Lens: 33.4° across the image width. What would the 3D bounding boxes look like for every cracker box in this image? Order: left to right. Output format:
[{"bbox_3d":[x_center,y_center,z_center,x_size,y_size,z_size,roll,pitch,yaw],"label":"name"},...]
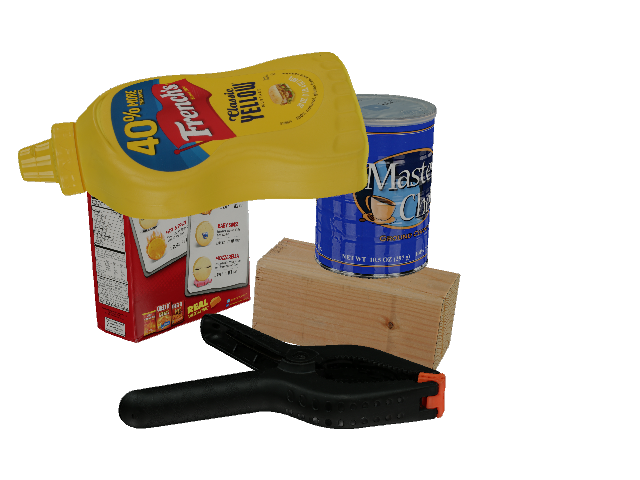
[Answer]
[{"bbox_3d":[-0.150,-0.025,1.065,0.072,0.214,0.163,12,20,38],"label":"cracker box"}]

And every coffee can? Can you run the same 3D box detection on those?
[{"bbox_3d":[0.047,-0.050,0.935,0.103,0.140,0.103,1,19,-1],"label":"coffee can"}]

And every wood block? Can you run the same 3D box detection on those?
[{"bbox_3d":[0.038,0.070,1.170,0.206,0.091,0.090,12,22,16],"label":"wood block"}]

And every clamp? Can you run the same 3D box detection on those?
[{"bbox_3d":[-0.018,0.093,0.749,0.210,0.036,0.164,2,19,7],"label":"clamp"}]

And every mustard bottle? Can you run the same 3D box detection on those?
[{"bbox_3d":[-0.074,-0.057,0.610,0.191,0.096,0.058,-9,-40,-7],"label":"mustard bottle"}]
